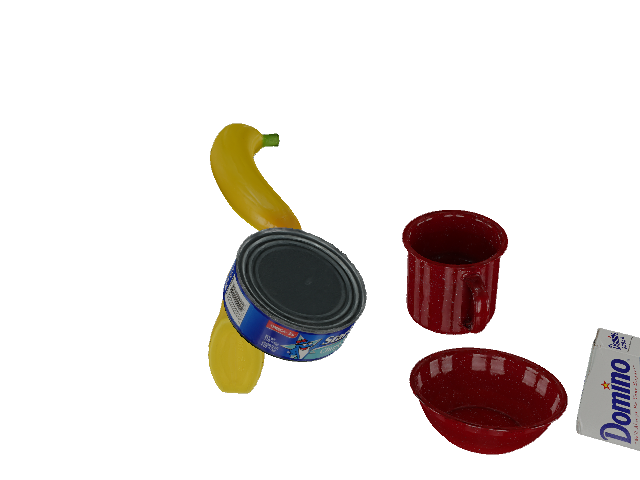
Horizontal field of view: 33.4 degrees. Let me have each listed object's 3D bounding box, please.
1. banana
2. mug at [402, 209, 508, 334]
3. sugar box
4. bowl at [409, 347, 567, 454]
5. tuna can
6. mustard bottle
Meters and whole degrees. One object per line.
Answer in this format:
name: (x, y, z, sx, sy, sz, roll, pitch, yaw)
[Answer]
banana: (-0.059, -0.059, 0.915, 0.069, 0.037, 0.198, 3, 30, -10)
mug: (0.123, 0.037, 0.953, 0.093, 0.081, 0.117, -11, 35, -14)
sugar box: (0.316, 0.144, 0.919, 0.176, 0.093, 0.048, 12, 23, 16)
bowl: (0.170, 0.173, 1.105, 0.162, 0.055, 0.162, 3, 24, -2)
tuna can: (-0.017, 0.034, 0.666, 0.086, 0.086, 0.034, 0, -43, -29)
mustard bottle: (-0.082, 0.077, 1.175, 0.058, 0.096, 0.191, 2, 28, 2)
